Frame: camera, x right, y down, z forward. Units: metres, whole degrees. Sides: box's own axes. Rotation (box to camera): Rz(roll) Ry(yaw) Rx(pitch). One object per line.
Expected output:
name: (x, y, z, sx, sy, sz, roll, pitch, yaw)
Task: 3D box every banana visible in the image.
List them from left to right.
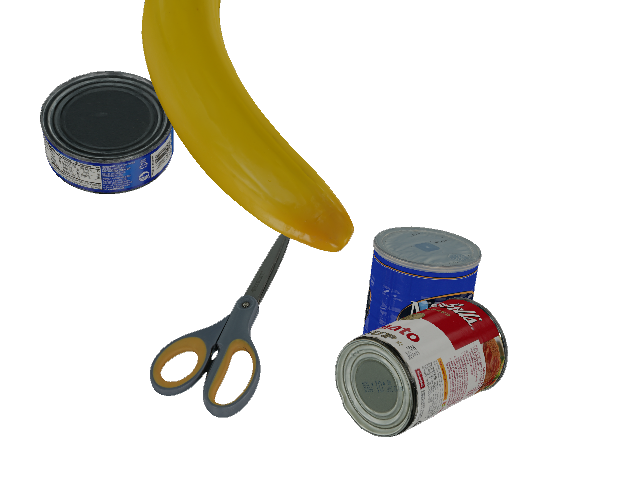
banana: (-0.043, -0.075, 0.496, 0.069, 0.198, 0.037, -13, -30, -9)

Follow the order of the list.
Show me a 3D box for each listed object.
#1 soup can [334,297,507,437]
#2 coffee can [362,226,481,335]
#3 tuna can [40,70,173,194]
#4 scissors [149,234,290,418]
soup can: (0.067, 0.083, 0.705, 0.069, 0.068, 0.102, 0, 12, 44)
coffee can: (0.094, 0.069, 1.034, 0.103, 0.140, 0.103, 5, 20, -2)
tuna can: (-0.139, -0.071, 0.703, 0.086, 0.086, 0.034, 0, -41, -7)
scissors: (-0.081, 0.062, 0.873, 0.096, 0.016, 0.201, -2, 42, 7)
